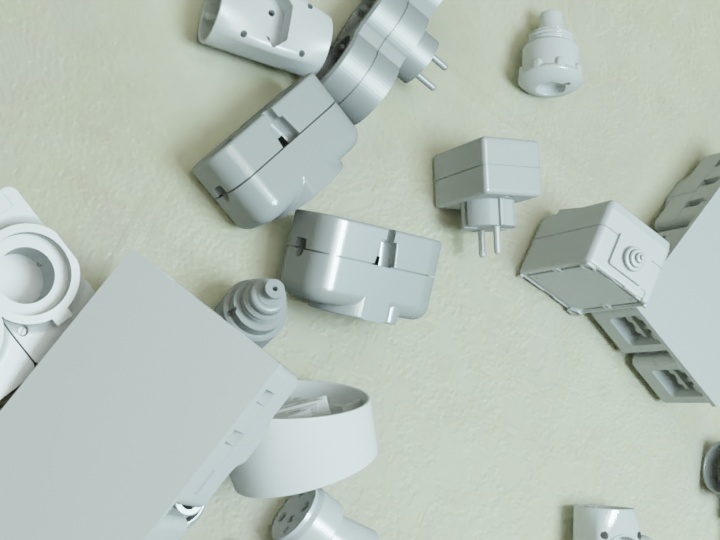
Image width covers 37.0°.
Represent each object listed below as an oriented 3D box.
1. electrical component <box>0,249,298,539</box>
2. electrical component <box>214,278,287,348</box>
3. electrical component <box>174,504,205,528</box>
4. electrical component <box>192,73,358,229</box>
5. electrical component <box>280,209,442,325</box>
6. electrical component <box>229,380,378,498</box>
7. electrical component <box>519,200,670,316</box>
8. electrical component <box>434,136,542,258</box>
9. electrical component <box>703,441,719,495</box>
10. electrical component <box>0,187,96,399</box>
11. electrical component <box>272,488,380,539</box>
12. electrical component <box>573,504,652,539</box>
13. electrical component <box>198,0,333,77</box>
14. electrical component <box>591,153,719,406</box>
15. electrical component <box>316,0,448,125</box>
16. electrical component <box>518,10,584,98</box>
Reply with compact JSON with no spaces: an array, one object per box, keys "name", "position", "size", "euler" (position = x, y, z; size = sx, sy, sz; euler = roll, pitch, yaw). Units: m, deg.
[{"name":"electrical component","position":[-0.132,0.099,0.574],"size":[0.105,0.060,0.186],"euler":[36,84,17]},{"name":"electrical component","position":[-0.064,0.024,0.658],"size":[0.040,0.078,0.040],"euler":[9,66,-21]},{"name":"electrical component","position":[-0.109,0.131,0.626],"size":[0.048,0.062,0.048],"euler":[4,82,-27]},{"name":"electrical component","position":[-0.051,-0.072,0.686],"size":[0.095,0.054,0.059],"euler":[-45,104,-25]},{"name":"electrical component","position":[0.000,0.000,0.696],"size":[0.095,0.054,0.059],"euler":[12,91,-33]},{"name":"electrical component","position":[-0.040,0.096,0.649],"size":[0.099,0.099,0.064],"euler":[-18,98,-28]},{"name":"electrical component","position":[0.173,-0.011,0.771],"size":[0.062,0.096,0.061],"euler":[34,69,-20]},{"name":"electrical component","position":[0.089,-0.048,0.749],"size":[0.047,0.066,0.076],"euler":[1,83,-27]},{"name":"electrical component","position":[0.312,0.180,0.849],"size":[0.077,0.044,0.079],"euler":[16,76,-25]},{"name":"electrical component","position":[-0.225,0.035,0.578],"size":[0.150,0.062,0.089],"euler":[-41,102,-25]},{"name":"electrical component","position":[-0.022,0.168,0.677],"size":[0.055,0.045,0.045],"euler":[42,67,-17]},{"name":"electrical component","position":[0.191,0.211,0.782],"size":[0.079,0.044,0.077],"euler":[7,80,-27]},{"name":"electrical component","position":[-0.059,-0.173,0.701],"size":[0.077,0.043,0.079],"euler":[14,78,-25]},{"name":"electrical component","position":[0.272,0.003,0.841],"size":[0.105,0.060,0.186],"euler":[49,65,-14]},{"name":"electrical component","position":[0.029,-0.154,0.739],"size":[0.074,0.052,0.138],"euler":[37,69,-19]},{"name":"electrical component","position":[0.143,-0.163,0.805],"size":[0.048,0.048,0.062],"euler":[12,72,-26]}]
